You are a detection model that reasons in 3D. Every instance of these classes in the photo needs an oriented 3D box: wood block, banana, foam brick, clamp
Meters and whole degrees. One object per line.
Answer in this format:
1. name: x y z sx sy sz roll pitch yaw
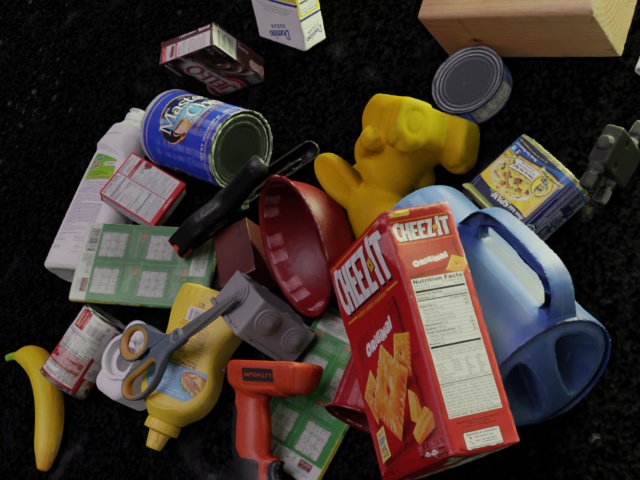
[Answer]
1. wood block: 0.224 -0.257 1.153 0.206 0.090 0.090 7 71 38
2. banana: -0.356 0.201 1.367 0.070 0.037 0.198 -53 44 24
3. foam brick: -0.087 0.024 1.254 0.053 0.051 0.078 -27 53 21
4. clamp: -0.104 -0.045 1.251 0.210 0.164 0.036 -37 85 18

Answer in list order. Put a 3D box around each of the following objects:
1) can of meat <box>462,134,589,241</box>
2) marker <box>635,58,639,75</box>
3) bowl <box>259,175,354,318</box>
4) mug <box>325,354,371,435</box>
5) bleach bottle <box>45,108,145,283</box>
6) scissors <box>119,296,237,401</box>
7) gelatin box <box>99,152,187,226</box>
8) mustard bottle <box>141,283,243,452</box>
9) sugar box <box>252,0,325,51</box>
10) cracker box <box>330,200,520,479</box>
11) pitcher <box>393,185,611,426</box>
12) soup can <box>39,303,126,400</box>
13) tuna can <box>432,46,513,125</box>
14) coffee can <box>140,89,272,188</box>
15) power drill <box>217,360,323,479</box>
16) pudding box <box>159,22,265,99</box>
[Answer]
1. can of meat: 0.208 -0.047 1.074 0.084 0.057 0.102 -43 49 6
2. marker: 0.350 -0.223 1.090 0.020 0.020 0.121 13 75 40
3. bowl: -0.008 0.001 1.171 0.055 0.162 0.162 -17 43 -25
4. mug: 0.073 0.149 1.053 0.117 0.093 0.081 19 71 10
5. bleach bottle: -0.280 -0.064 1.436 0.103 0.068 0.250 4 66 35
6. scissors: -0.167 0.098 1.187 0.202 0.016 0.096 -49 51 24
7. gelatin box: -0.229 -0.061 1.381 0.089 0.030 0.073 31 69 10
8. mustard bottle: -0.153 0.150 1.227 0.096 0.058 0.191 17 76 27
9. sugar box: -0.051 -0.333 1.342 0.048 0.176 0.093 -38 44 -27
10. cracker box: 0.082 0.095 0.940 0.164 0.072 0.214 130 128 -64
11. pitcher: 0.154 0.046 1.009 0.149 0.144 0.243 -45 45 11
12. soup can: -0.292 0.138 1.330 0.069 0.068 0.102 32 86 42
13. tuna can: 0.170 -0.170 1.183 0.086 0.033 0.086 -17 57 28
14. coffee can: -0.144 -0.127 1.342 0.141 0.102 0.103 21 79 41
15. power drill: -0.044 0.218 1.086 0.185 0.057 0.187 -1 78 38
16. pudding box: -0.139 -0.231 1.388 0.090 0.113 0.039 -15 62 30
